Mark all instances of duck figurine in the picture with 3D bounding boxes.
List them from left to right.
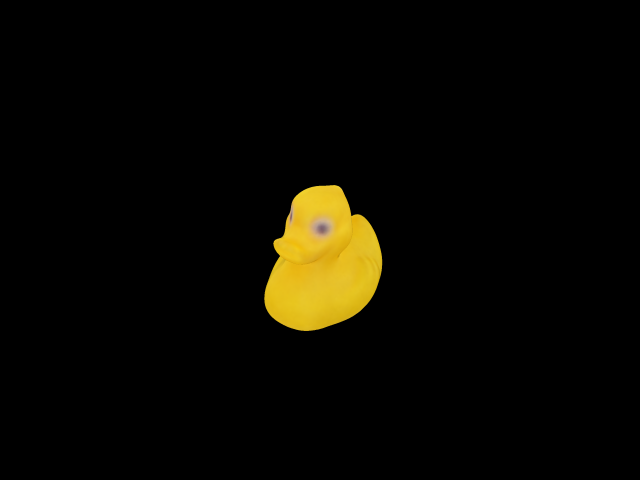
[{"bbox_3d":[0.004,0.001,0.400,0.077,0.086,0.105,22,40,30],"label":"duck figurine"}]
